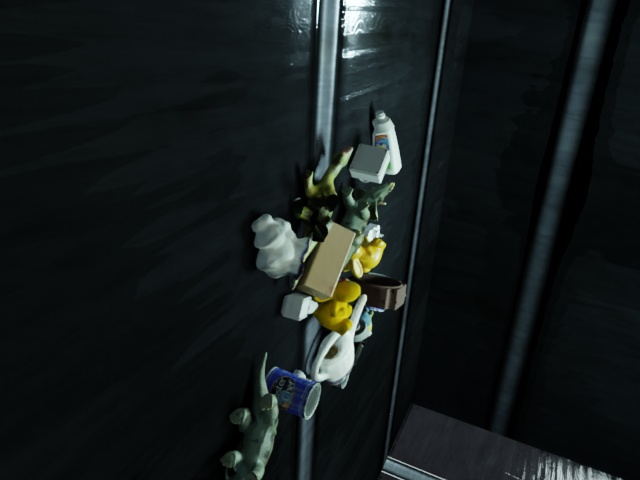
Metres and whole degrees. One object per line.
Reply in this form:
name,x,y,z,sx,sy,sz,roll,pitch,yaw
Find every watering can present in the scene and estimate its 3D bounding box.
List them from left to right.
watering can,0.081,0.372,1.838,0.354,0.105,0.219,-49,147,-29

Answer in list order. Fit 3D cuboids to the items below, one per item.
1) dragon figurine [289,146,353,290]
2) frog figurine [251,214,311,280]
dragon figurine,0.004,-0.073,1.452,0.244,0.122,0.407,-18,129,-75
frog figurine,-0.113,0.012,1.235,0.158,0.123,0.139,35,76,-28
